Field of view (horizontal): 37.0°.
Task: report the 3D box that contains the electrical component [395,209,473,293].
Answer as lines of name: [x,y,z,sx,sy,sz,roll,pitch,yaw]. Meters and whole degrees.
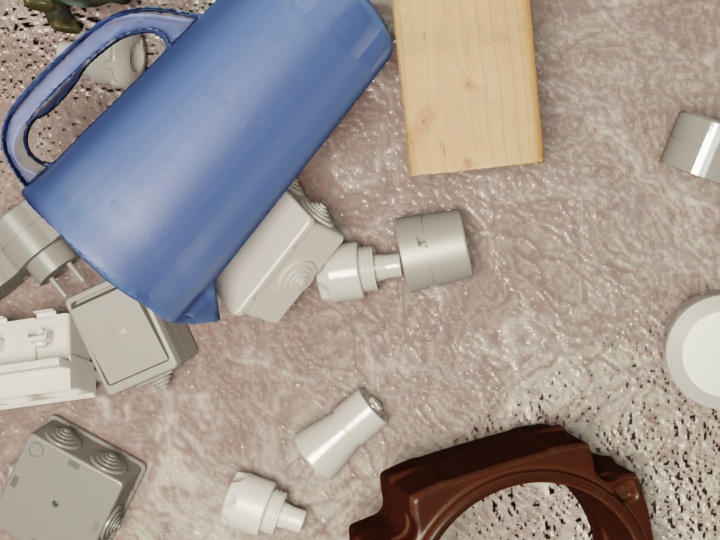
electrical component: [0.054,-0.015,0.773,0.047,0.055,0.055,-12,96,6]

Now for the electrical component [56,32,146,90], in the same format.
electrical component: [-0.193,-0.159,0.796,0.062,0.048,0.048,7,98,14]

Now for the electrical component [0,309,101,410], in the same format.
electrical component: [-0.270,0.071,0.825,0.121,0.078,0.063,-9,74,9]

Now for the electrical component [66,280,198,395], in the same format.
electrical component: [-0.169,0.050,0.810,0.062,0.061,0.096,-24,93,11]

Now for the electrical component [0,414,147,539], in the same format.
electrical component: [-0.229,0.175,0.841,0.100,0.048,0.099,28,100,4]

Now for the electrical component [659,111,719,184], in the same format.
electrical component: [0.272,-0.051,0.737,0.138,0.052,0.073,21,100,5]

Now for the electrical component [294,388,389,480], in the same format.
electrical component: [-0.011,0.120,0.807,0.065,0.044,0.044,-41,90,6]

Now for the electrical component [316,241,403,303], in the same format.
electrical component: [0.000,0.000,0.788,0.062,0.043,0.043,-7,96,8]

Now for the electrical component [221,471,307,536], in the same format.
electrical component: [-0.072,0.183,0.823,0.062,0.043,0.043,19,100,4]

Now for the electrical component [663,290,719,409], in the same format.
electrical component: [0.253,0.054,0.754,0.080,0.051,0.080,1,98,8]

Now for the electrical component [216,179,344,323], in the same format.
electrical component: [-0.071,-0.021,0.775,0.099,0.048,0.099,-51,54,11]

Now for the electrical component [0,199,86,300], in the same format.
electrical component: [-0.239,-0.013,0.817,0.138,0.052,0.073,-39,91,11]
